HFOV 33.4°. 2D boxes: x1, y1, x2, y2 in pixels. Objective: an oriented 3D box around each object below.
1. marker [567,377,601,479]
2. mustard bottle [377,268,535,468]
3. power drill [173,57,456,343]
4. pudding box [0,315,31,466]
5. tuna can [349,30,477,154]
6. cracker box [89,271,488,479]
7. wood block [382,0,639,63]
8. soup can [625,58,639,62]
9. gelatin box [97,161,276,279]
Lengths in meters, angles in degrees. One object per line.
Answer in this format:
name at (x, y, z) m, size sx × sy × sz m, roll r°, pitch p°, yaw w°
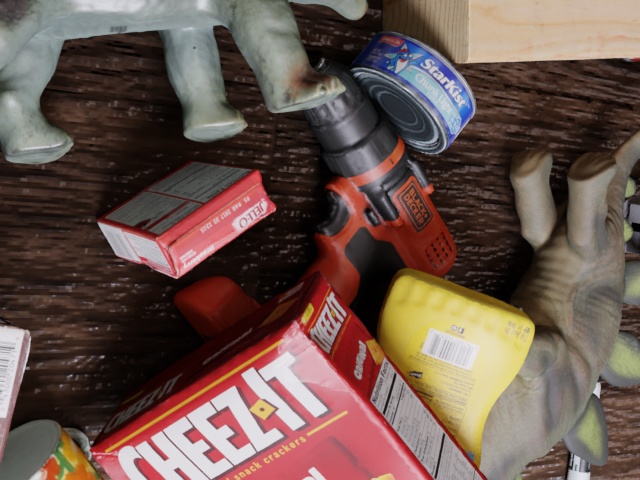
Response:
marker at (0.225, 0.150, 0.903) m, size 0.020 × 0.020 × 0.121 m, roll 2°, pitch 97°, yaw -34°
mustard bottle at (0.061, 0.122, 0.692) m, size 0.096 × 0.058 × 0.192 m, roll 20°, pitch 96°, yaw 1°
power drill at (-0.005, 0.001, 0.697) m, size 0.187 × 0.057 × 0.184 m, roll -46°, pitch 120°, yaw -19°
pudding box at (-0.196, 0.090, 0.564) m, size 0.039 × 0.090 × 0.113 m, roll 15°, pitch 89°, yaw -37°
tuna can at (0.059, -0.097, 0.707) m, size 0.033 × 0.086 × 0.086 m, roll -51°, pitch 122°, yaw -14°
cracker box at (-0.004, 0.151, 0.629) m, size 0.164 × 0.072 × 0.213 m, roll -34°, pitch 102°, yaw 23°
wood block at (0.152, -0.171, 0.754) m, size 0.205 × 0.091 × 0.090 m, roll -8°, pitch 102°, yaw -33°
soup can at (0.287, -0.175, 0.838) m, size 0.068 × 0.102 × 0.068 m, roll -6°, pitch 101°, yaw -34°
gelatin box at (-0.079, -0.014, 0.625) m, size 0.073 × 0.089 × 0.030 m, roll -36°, pitch 116°, yaw -24°
